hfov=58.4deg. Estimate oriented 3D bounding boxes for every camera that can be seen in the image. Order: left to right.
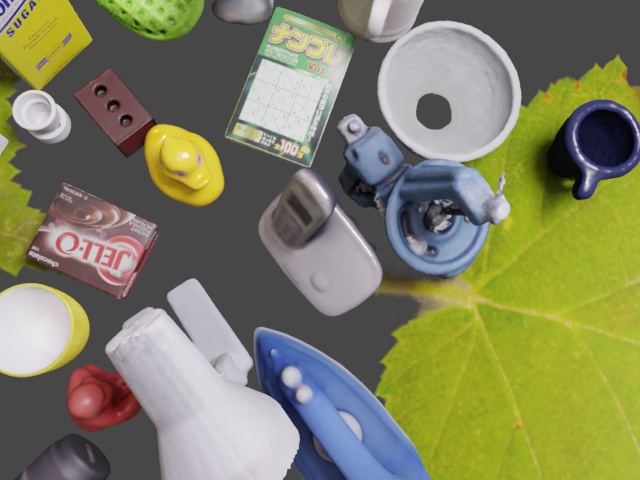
[{"bbox_3d":[-0.267,0.275,0.561,0.143,0.100,0.137,44,81,2],"label":"camera"}]

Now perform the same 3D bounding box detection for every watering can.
[{"bbox_3d":[0.080,-0.314,0.629,0.101,0.194,0.173,-7,83,-6],"label":"watering can"}]

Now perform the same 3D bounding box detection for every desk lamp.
[{"bbox_3d":[-0.119,0.140,0.537,0.118,0.213,0.203,-35,87,-9],"label":"desk lamp"}]

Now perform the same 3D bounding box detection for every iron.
[{"bbox_3d":[0.012,0.193,0.579,0.119,0.141,0.258,-39,87,-9],"label":"iron"}]

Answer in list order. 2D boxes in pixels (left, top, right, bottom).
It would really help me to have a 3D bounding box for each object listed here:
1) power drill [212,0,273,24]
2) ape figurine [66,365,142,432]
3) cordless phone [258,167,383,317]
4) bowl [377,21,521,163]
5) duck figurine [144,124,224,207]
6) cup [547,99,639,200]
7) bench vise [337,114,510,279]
[{"bbox_3d":[-0.086,-0.323,0.606,0.075,0.208,0.230,-1,82,-5],"label":"power drill"},{"bbox_3d":[-0.227,0.162,0.585,0.076,0.092,0.078,-41,88,-9],"label":"ape figurine"},{"bbox_3d":[0.005,0.002,0.583,0.094,0.185,0.147,-41,88,-9],"label":"cordless phone"},{"bbox_3d":[0.143,-0.163,0.675,0.167,0.074,0.167,1,82,-5],"label":"bowl"},{"bbox_3d":[-0.153,-0.089,0.630,0.077,0.086,0.104,-42,88,-9],"label":"duck figurine"},{"bbox_3d":[0.307,-0.094,0.671,0.091,0.095,0.118,22,81,-2],"label":"cup"},{"bbox_3d":[0.094,-0.044,0.580,0.207,0.219,0.121,29,81,-1],"label":"bench vise"}]
